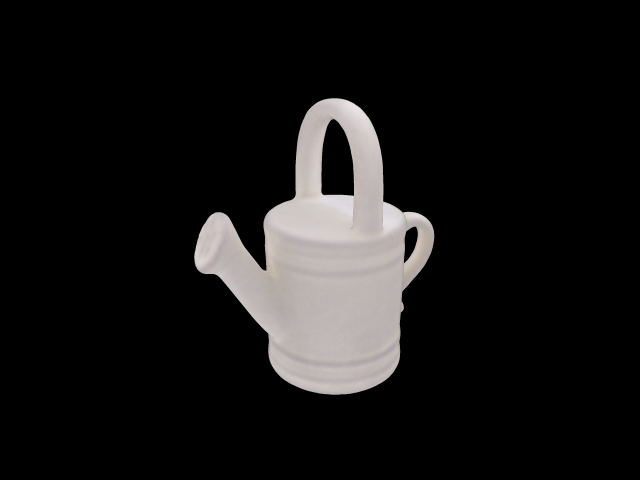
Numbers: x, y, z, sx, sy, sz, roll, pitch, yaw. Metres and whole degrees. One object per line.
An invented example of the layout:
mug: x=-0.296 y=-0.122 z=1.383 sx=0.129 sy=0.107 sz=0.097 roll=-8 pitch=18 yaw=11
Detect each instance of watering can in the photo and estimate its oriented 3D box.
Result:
watering can: x=0.005 y=0.002 z=0.398 sx=0.100 sy=0.194 sz=0.173 roll=18 pitch=29 yaw=38
